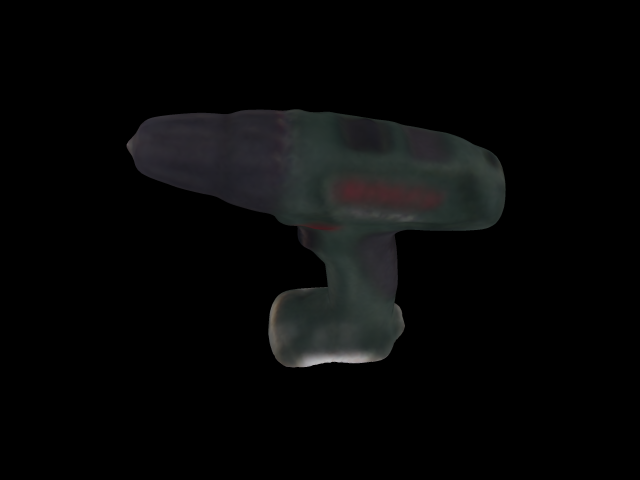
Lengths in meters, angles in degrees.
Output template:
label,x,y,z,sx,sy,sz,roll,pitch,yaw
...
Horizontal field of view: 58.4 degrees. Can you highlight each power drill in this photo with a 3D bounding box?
label,x,y,z,sx,sy,sz,roll,pitch,yaw
power drill,0.004,0.001,0.400,0.229,0.208,0.075,-5,46,-4
